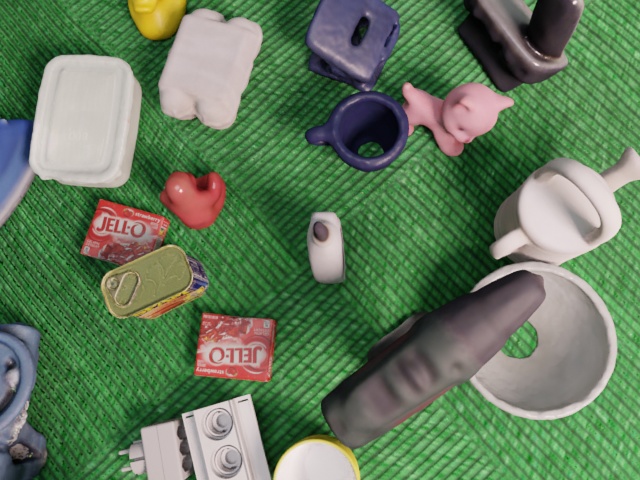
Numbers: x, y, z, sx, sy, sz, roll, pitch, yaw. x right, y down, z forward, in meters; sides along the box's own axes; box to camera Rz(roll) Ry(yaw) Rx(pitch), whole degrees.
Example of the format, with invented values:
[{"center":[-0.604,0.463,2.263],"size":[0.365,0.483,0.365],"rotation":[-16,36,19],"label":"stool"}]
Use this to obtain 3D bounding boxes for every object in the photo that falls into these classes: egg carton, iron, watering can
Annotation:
[{"center":[-0.138,-0.217,0.724],"size":[0.107,0.069,0.150],"rotation":[15,81,7],"label":"egg carton"},{"center":[-0.451,-0.073,0.682],"size":[0.118,0.141,0.258],"rotation":[41,85,10],"label":"iron"},{"center":[0.259,-0.037,0.601],"size":[0.101,0.194,0.173],"rotation":[36,84,10],"label":"watering can"}]

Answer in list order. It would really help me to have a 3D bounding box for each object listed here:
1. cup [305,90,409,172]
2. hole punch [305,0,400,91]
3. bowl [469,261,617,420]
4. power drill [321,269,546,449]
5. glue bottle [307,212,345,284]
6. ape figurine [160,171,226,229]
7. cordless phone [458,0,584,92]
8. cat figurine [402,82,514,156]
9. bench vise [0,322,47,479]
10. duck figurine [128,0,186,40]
[{"center":[0.044,-0.115,0.681],"size":[0.117,0.095,0.092],"rotation":[-5,79,3],"label":"cup"},{"center":[0.043,-0.255,0.708],"size":[0.101,0.091,0.109],"rotation":[23,82,8],"label":"hole punch"},{"center":[0.231,0.111,0.637],"size":[0.167,0.075,0.167],"rotation":[-1,80,4],"label":"bowl"},{"center":[0.106,0.115,0.577],"size":[0.229,0.208,0.075],"rotation":[-38,79,-3],"label":"power drill"},{"center":[0.006,0.002,0.622],"size":[0.037,0.173,0.078],"rotation":[-3,79,4],"label":"glue bottle"},{"center":[-0.156,-0.055,0.685],"size":[0.077,0.092,0.076],"rotation":[0,80,4],"label":"ape figurine"},{"center":[0.234,-0.266,0.649],"size":[0.094,0.185,0.147],"rotation":[-35,79,-3],"label":"cordless phone"},{"center":[0.151,-0.153,0.669],"size":[0.127,0.118,0.067],"rotation":[22,82,8],"label":"cat figurine"},{"center":[-0.356,0.187,0.589],"size":[0.121,0.220,0.207],"rotation":[-20,79,0],"label":"bench vise"},{"center":[-0.221,-0.326,0.741],"size":[0.077,0.086,0.104],"rotation":[0,80,4],"label":"duck figurine"}]
